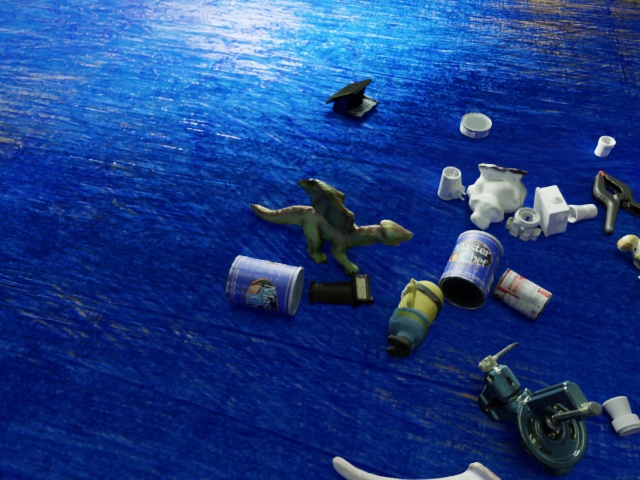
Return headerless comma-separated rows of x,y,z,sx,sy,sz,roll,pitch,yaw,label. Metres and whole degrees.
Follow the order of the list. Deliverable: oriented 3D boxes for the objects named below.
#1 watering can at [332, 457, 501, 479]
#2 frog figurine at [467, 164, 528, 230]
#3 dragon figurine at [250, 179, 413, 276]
0.195,0.430,0.792,0.226,0.101,0.353,-28,55,-24,watering can
0.433,-0.097,1.276,0.137,0.122,0.160,17,87,4,frog figurine
0.003,-0.057,1.136,0.412,0.237,0.124,22,58,15,dragon figurine
